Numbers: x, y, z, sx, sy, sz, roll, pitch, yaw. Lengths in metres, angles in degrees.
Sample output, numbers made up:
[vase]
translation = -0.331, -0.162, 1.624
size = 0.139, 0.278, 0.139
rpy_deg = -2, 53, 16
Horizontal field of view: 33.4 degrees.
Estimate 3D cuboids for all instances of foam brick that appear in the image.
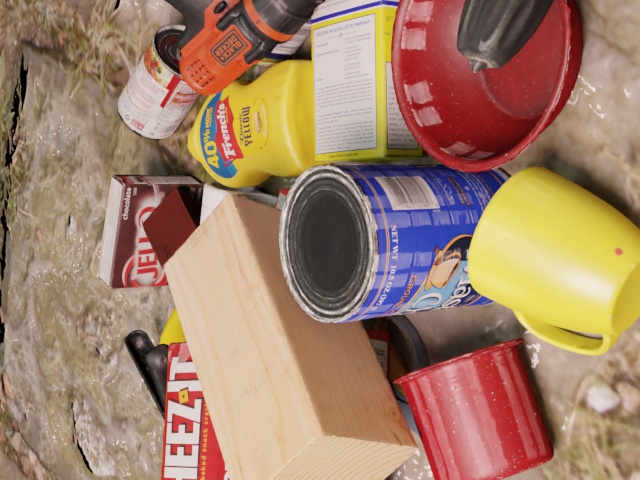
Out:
[foam brick]
translation = -0.127, -0.001, 1.022
size = 0.053, 0.051, 0.078
rpy_deg = -45, 42, 11

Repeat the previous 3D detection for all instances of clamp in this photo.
[clamp]
translation = -0.127, 0.180, 1.012
size = 0.210, 0.036, 0.165
rpy_deg = 65, 165, -1

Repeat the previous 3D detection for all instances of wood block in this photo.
[wood block]
translation = -0.027, 0.078, 0.742
size = 0.090, 0.090, 0.206
rpy_deg = -46, 48, 27

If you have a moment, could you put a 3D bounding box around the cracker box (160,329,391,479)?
[cracker box]
translation = -0.043, 0.158, 0.860
size = 0.214, 0.072, 0.164
rpy_deg = -11, 72, 46

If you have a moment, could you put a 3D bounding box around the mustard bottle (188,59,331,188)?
[mustard bottle]
translation = -0.063, -0.096, 0.945
size = 0.192, 0.058, 0.096
rpy_deg = -6, 89, 54

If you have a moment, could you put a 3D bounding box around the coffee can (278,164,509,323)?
[coffee can]
translation = 0.058, -0.001, 0.721
size = 0.103, 0.140, 0.103
rpy_deg = 7, 98, 53

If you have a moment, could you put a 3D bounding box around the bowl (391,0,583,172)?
[bowl]
translation = 0.118, -0.125, 0.702
size = 0.162, 0.055, 0.162
rpy_deg = 6, 98, 53

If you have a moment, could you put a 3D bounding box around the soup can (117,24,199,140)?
[soup can]
translation = -0.152, -0.154, 1.053
size = 0.102, 0.068, 0.068
rpy_deg = -47, 56, 45

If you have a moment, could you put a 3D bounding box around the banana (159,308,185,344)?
[banana]
translation = -0.124, 0.091, 1.065
size = 0.070, 0.037, 0.198
rpy_deg = 44, 129, 21

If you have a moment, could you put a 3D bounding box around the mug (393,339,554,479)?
[mug]
translation = 0.103, 0.122, 0.724
size = 0.117, 0.093, 0.081
rpy_deg = 130, 124, -70

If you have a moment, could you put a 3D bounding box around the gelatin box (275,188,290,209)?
[gelatin box]
translation = -0.006, 0.001, 0.864
size = 0.030, 0.073, 0.089
rpy_deg = 39, 122, 44

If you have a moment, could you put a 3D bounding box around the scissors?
[scissors]
translation = 0.074, 0.153, 0.815
size = 0.096, 0.016, 0.202
rpy_deg = -43, 58, 44

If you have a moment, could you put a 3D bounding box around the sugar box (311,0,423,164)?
[sugar box]
translation = 0.035, -0.149, 0.822
size = 0.094, 0.048, 0.176
rpy_deg = 2, 91, 54

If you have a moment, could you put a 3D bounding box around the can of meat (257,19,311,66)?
[can of meat]
translation = -0.037, -0.213, 0.904
size = 0.084, 0.057, 0.102
rpy_deg = -46, 58, 42

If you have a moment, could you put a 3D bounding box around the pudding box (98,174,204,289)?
[pudding box]
translation = -0.170, -0.009, 1.070
size = 0.039, 0.089, 0.113
rpy_deg = 29, 115, 50

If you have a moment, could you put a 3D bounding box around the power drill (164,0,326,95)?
[power drill]
translation = -0.090, -0.223, 0.828
size = 0.185, 0.057, 0.187
rpy_deg = -34, 101, 39
